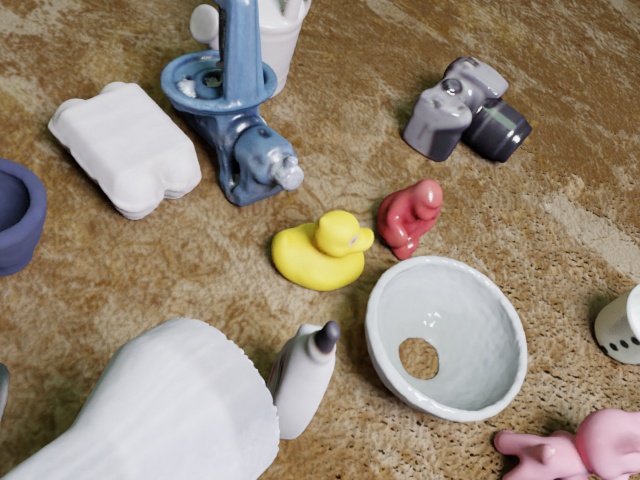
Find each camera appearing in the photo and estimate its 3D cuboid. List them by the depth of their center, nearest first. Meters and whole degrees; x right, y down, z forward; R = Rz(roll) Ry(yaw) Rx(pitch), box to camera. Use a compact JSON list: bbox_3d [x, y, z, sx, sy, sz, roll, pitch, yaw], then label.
[{"bbox_3d":[0.206,-0.163,0.755,0.136,0.100,0.143,40,55,9],"label":"camera"}]

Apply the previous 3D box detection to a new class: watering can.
[{"bbox_3d":[-0.072,-0.263,0.668,0.101,0.194,0.173,26,54,0],"label":"watering can"}]

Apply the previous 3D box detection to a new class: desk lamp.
[{"bbox_3d":[-0.138,0.165,0.359,0.118,0.213,0.204,45,56,12],"label":"desk lamp"}]

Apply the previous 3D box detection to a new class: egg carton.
[{"bbox_3d":[-0.199,-0.095,0.594,0.150,0.069,0.107,45,56,12],"label":"egg carton"}]

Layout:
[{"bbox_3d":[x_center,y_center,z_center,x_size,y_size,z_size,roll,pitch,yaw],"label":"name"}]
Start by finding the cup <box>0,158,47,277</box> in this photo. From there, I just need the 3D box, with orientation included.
[{"bbox_3d":[-0.294,-0.008,0.491,0.118,0.095,0.091,-5,60,-21],"label":"cup"}]

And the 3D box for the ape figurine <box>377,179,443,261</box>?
[{"bbox_3d":[0.106,-0.032,0.643,0.078,0.092,0.076,-13,63,-25],"label":"ape figurine"}]

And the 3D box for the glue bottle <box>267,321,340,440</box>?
[{"bbox_3d":[-0.012,0.104,0.465,0.037,0.173,0.078,13,55,-10],"label":"glue bottle"}]

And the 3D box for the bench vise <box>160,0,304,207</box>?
[{"bbox_3d":[-0.072,-0.156,0.583,0.207,0.219,0.122,37,55,7],"label":"bench vise"}]

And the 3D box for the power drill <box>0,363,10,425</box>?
[{"bbox_3d":[-0.263,0.093,0.366,0.076,0.208,0.229,2,58,-17],"label":"power drill"}]

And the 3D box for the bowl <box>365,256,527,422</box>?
[{"bbox_3d":[0.113,0.103,0.568,0.168,0.074,0.167,9,56,-13],"label":"bowl"}]

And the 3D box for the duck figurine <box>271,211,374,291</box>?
[{"bbox_3d":[0.005,0.002,0.590,0.105,0.086,0.077,7,57,-14],"label":"duck figurine"}]

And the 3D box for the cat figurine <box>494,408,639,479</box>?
[{"bbox_3d":[0.245,0.193,0.528,0.128,0.117,0.067,2,58,-17],"label":"cat figurine"}]
